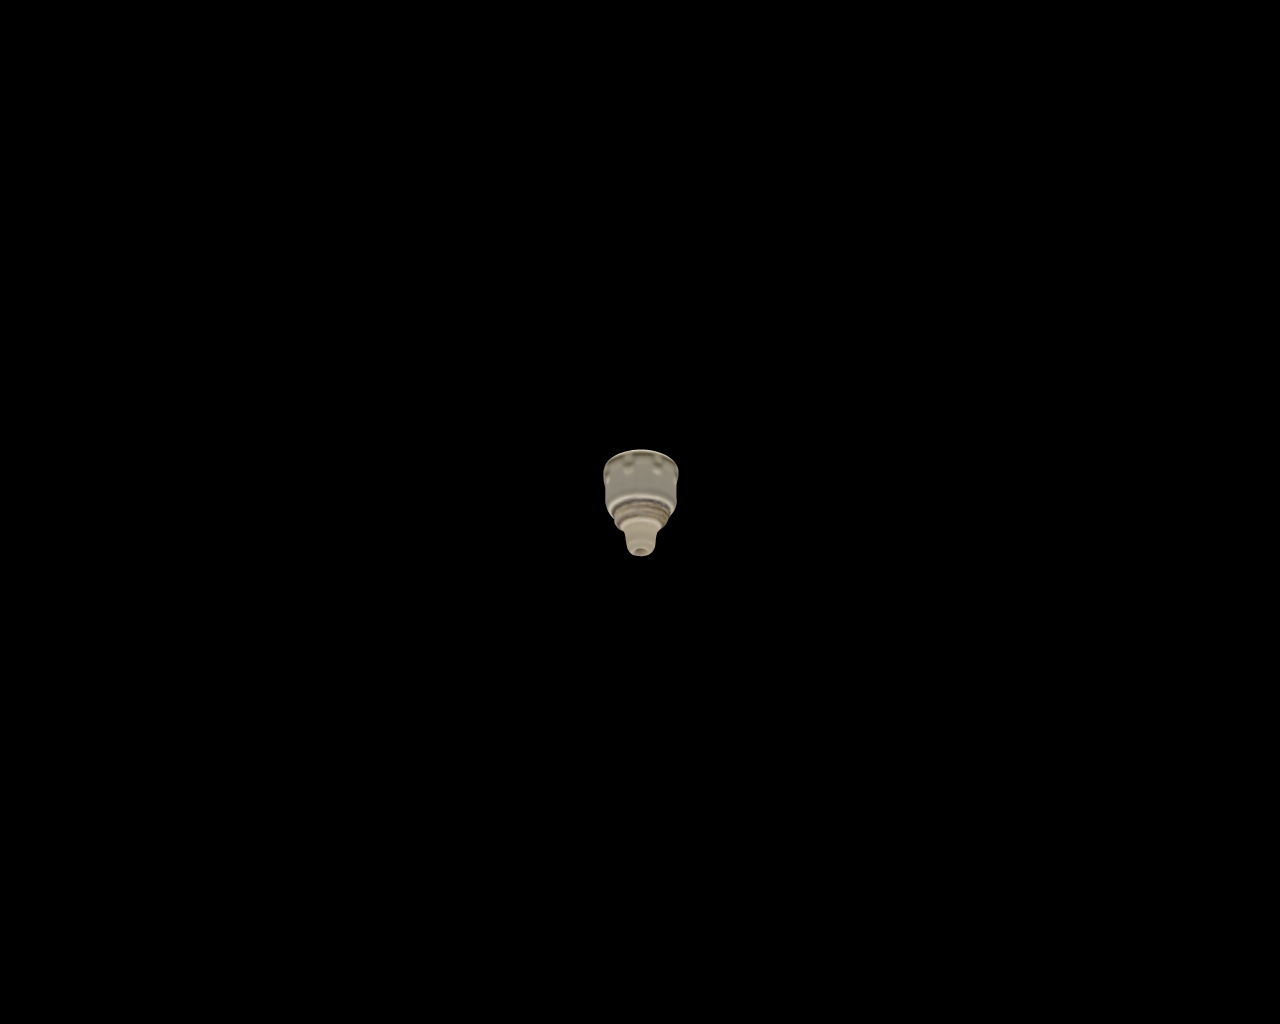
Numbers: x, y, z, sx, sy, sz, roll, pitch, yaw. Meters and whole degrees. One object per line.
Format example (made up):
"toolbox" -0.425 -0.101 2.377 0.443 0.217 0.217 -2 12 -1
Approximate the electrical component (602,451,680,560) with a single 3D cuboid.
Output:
"electrical component" 0.001 -0.003 0.650 0.048 0.062 0.048 0 -27 0
